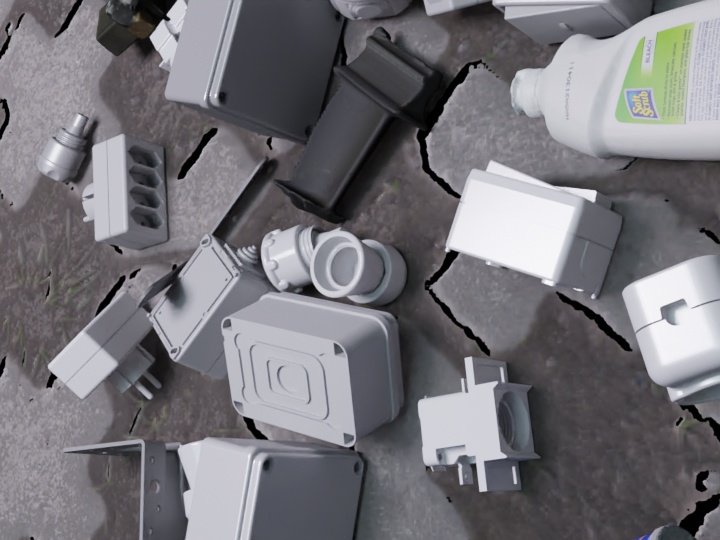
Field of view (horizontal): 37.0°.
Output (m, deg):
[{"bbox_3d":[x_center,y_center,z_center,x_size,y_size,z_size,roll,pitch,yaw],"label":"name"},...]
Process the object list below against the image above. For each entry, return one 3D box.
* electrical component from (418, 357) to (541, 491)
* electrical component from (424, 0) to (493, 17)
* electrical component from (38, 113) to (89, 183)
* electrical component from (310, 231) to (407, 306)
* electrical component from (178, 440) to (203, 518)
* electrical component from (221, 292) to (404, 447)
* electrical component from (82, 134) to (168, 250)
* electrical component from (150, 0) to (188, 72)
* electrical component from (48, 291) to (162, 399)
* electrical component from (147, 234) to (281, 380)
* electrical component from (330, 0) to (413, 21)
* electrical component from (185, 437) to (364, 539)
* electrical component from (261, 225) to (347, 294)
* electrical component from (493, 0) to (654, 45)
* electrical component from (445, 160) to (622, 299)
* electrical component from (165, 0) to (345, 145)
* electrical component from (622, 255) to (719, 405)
[{"bbox_3d":[0.072,0.097,0.668,0.064,0.042,0.081,-15,72,35],"label":"electrical component"},{"bbox_3d":[0.077,-0.219,0.711,0.047,0.076,0.083,-154,48,-72],"label":"electrical component"},{"bbox_3d":[-0.259,-0.110,0.953,0.035,0.035,0.061,33,99,35],"label":"electrical component"},{"bbox_3d":[0.000,0.000,0.730,0.045,0.055,0.045,-8,77,35],"label":"electrical component"},{"bbox_3d":[-0.108,0.154,0.786,0.045,0.045,0.055,-21,70,32],"label":"electrical component"},{"bbox_3d":[-0.031,0.063,0.724,0.113,0.057,0.078,10,115,37],"label":"electrical component"},{"bbox_3d":[-0.205,-0.059,0.895,0.076,0.047,0.083,-15,73,33],"label":"electrical component"},{"bbox_3d":[-0.135,-0.182,0.870,0.066,0.048,0.055,-47,50,20],"label":"electrical component"},{"bbox_3d":[-0.188,0.071,0.849,0.076,0.083,0.047,45,113,-7],"label":"electrical component"},{"bbox_3d":[-0.099,0.024,0.792,0.096,0.061,0.061,-53,42,9],"label":"electrical component"},{"bbox_3d":[0.004,-0.219,0.757,0.080,0.051,0.080,-2,79,12],"label":"electrical component"},{"bbox_3d":[-0.057,0.168,0.707,0.056,0.109,0.108,6,85,39],"label":"electrical component"},{"bbox_3d":[-0.036,-0.012,0.766,0.062,0.048,0.048,-20,70,25],"label":"electrical component"},{"bbox_3d":[0.138,-0.175,0.658,0.096,0.062,0.061,9,87,37],"label":"electrical component"},{"bbox_3d":[0.102,-0.028,0.657,0.096,0.062,0.061,20,93,37],"label":"electrical component"},{"bbox_3d":[-0.074,-0.158,0.782,0.056,0.109,0.108,15,90,40],"label":"electrical component"},{"bbox_3d":[0.184,0.034,0.564,0.054,0.095,0.059,-26,67,30],"label":"electrical component"}]
